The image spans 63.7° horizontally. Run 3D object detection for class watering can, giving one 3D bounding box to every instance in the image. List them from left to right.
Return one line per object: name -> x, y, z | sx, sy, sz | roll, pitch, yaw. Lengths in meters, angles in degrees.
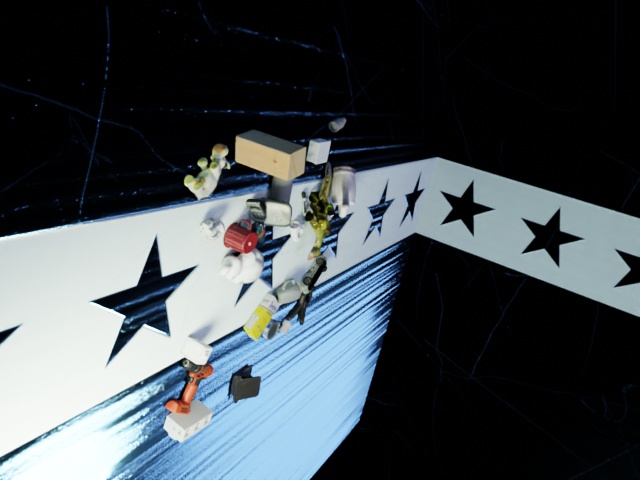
watering can -> 0.104, -0.211, 2.179 | 0.347, 0.104, 0.225 | 132, -40, -87

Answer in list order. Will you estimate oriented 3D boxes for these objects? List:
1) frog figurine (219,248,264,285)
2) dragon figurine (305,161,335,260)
frog figurine -> -0.267, 0.091, 1.777 | 0.136, 0.123, 0.160 | -53, 170, 13
dragon figurine -> 0.007, -0.112, 2.226 | 0.239, 0.122, 0.416 | 93, 9, -74
